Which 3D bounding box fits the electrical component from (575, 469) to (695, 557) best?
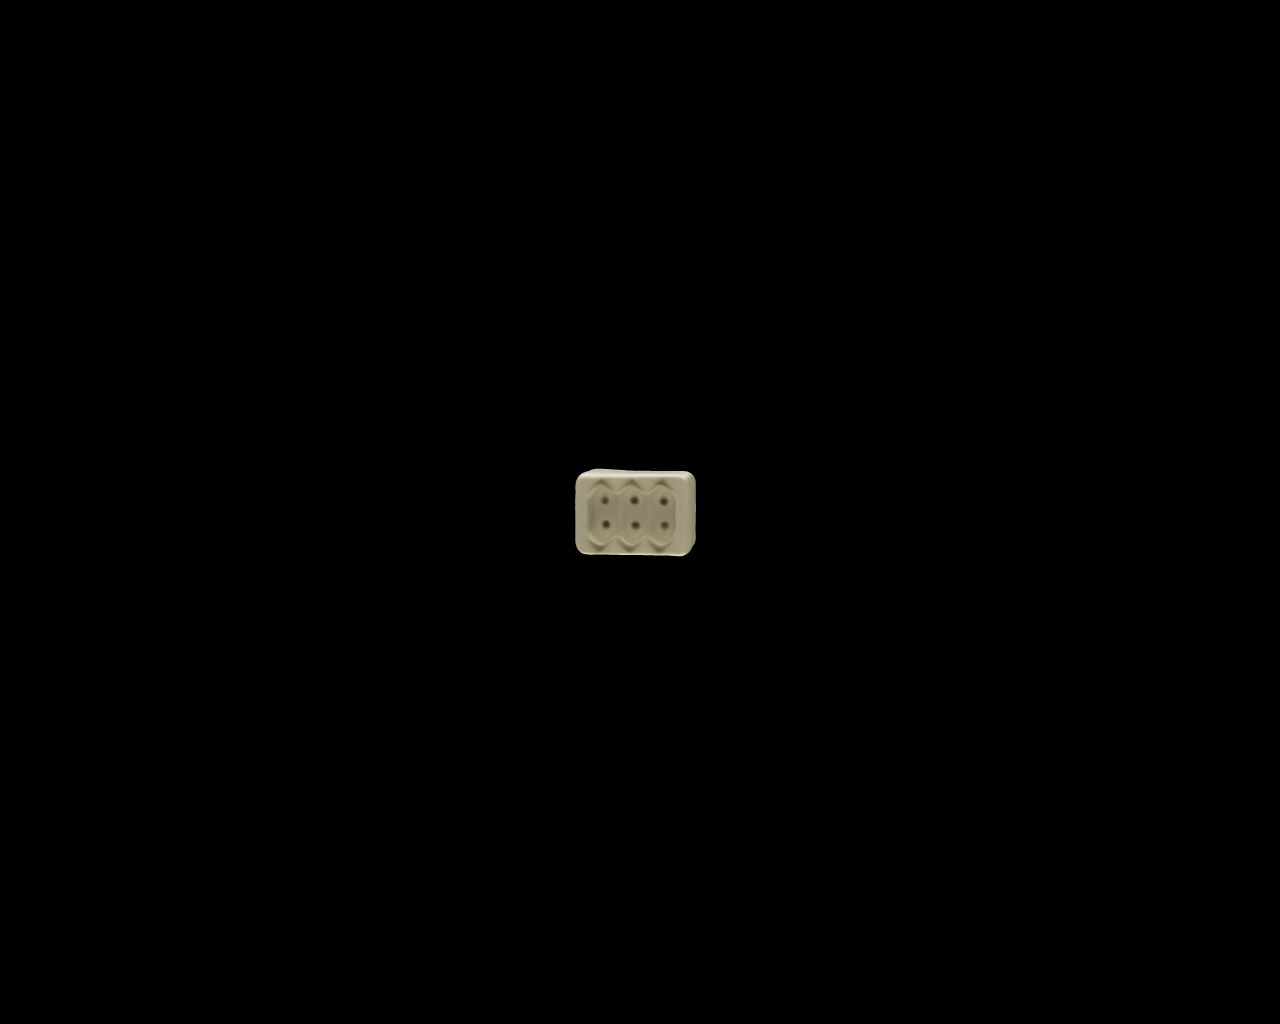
[{"bbox_3d":[0.001,-0.003,0.650,0.066,0.047,0.077,1,8,9],"label":"electrical component"}]
